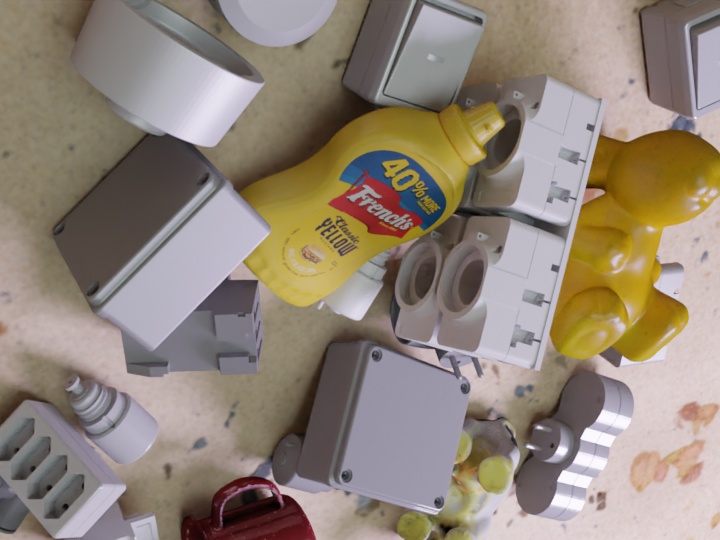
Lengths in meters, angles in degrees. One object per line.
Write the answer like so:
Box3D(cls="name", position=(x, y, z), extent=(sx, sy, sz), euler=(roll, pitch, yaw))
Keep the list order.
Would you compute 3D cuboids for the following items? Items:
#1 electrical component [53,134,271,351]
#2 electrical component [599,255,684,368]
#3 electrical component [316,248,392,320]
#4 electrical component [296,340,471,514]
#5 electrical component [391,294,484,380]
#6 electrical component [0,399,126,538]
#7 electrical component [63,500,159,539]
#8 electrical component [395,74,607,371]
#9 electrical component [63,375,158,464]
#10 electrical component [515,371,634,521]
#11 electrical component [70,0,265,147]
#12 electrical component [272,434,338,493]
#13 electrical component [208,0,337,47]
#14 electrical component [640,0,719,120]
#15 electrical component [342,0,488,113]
Box3D(cls="electrical component", position=(-0.125, -0.023, 0.668), extent=(0.108, 0.109, 0.056), euler=(-45, 127, -1))
Box3D(cls="electrical component", position=(0.227, 0.031, 0.904), extent=(0.056, 0.050, 0.089), euler=(-5, 115, -25))
Box3D(cls="electrical component", position=(0.000, 0.000, 0.782), extent=(0.040, 0.040, 0.078), euler=(27, 99, -33))
Box3D(cls="electrical component", position=(0.020, 0.119, 0.816), extent=(0.109, 0.056, 0.108), euler=(23, 75, -33))
Box3D(cls="electrical component", position=(0.072, 0.048, 0.820), extent=(0.077, 0.079, 0.044), euler=(-2, 147, -26))
Box3D(cls="electrical component", position=(-0.199, 0.136, 0.732), extent=(0.047, 0.083, 0.076), euler=(-47, 162, 0))
Box3D(cls="electrical component", position=(-0.187, 0.195, 0.766), extent=(0.081, 0.064, 0.042), euler=(-14, 117, -21))
Box3D(cls="electrical component", position=(0.090, -0.034, 0.740), extent=(0.060, 0.105, 0.186), euler=(18, 85, -29))
Box3D(cls="electrical component", position=(-0.174, 0.100, 0.742), extent=(0.040, 0.040, 0.078), euler=(-41, 124, -4))
Box3D(cls="electrical component", position=(0.173, 0.150, 0.932), extent=(0.074, 0.052, 0.138), euler=(19, 103, -32))
Box3D(cls="electrical component", position=(-0.118, -0.115, 0.633), extent=(0.108, 0.108, 0.060), euler=(25, 106, -33))
Box3D(cls="electrical component", position=(-0.032, 0.154, 0.838), extent=(0.078, 0.040, 0.040), euler=(21, 102, -32))
Box3D(cls="electrical component", position=(-0.056, -0.182, 0.663), extent=(0.080, 0.051, 0.080), euler=(-11, 117, -22))
Box3D(cls="electrical component", position=(0.263, -0.160, 0.826), extent=(0.062, 0.061, 0.096), euler=(-25, 121, -14))
Box3D(cls="electrical component", position=(0.036, -0.140, 0.722), extent=(0.062, 0.061, 0.096), euler=(12, 107, -30))
